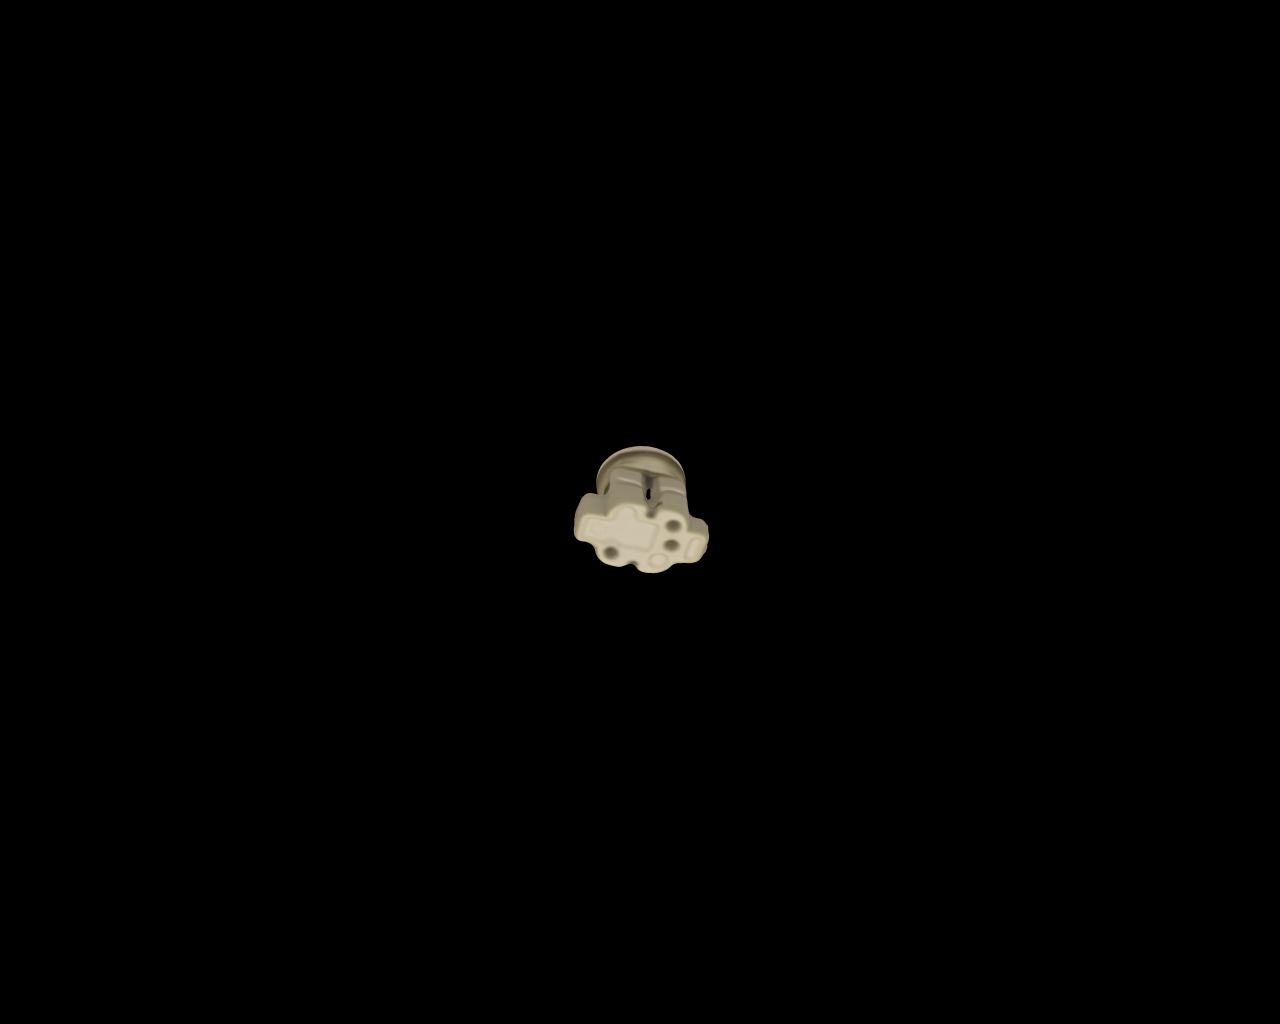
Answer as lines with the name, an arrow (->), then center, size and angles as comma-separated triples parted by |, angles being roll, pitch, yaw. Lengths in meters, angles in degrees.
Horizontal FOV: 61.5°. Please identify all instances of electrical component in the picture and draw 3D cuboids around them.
electrical component -> 0.001, -0.003, 0.650 | 0.078, 0.057, 0.057 | 12, 40, -10
